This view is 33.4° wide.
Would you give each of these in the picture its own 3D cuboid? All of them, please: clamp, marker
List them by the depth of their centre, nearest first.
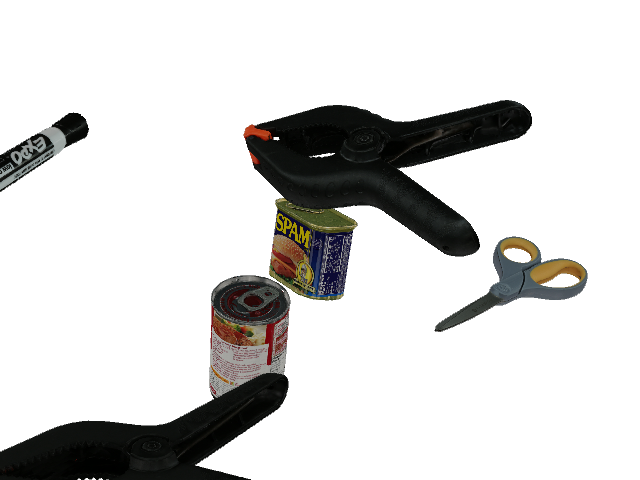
[{"bbox_3d":[-0.089,0.122,0.586,0.209,0.036,0.165,-1,21,-12],"label":"clamp"},{"bbox_3d":[0.031,-0.039,0.622,0.172,0.039,0.120,0,39,20],"label":"clamp"},{"bbox_3d":[-0.180,-0.051,0.651,0.020,0.020,0.121,0,27,27],"label":"marker"}]

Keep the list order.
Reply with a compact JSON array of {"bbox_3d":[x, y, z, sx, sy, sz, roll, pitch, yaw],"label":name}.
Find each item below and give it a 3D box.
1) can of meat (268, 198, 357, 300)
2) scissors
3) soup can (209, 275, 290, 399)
[{"bbox_3d":[-0.011,0.009,1.140,0.057,0.084,0.102,-4,21,-33],"label":"can of meat"},{"bbox_3d":[0.153,0.035,0.951,0.201,0.016,0.096,-9,38,-33],"label":"scissors"},{"bbox_3d":[-0.063,0.091,0.936,0.068,0.102,0.068,4,34,-3],"label":"soup can"}]
